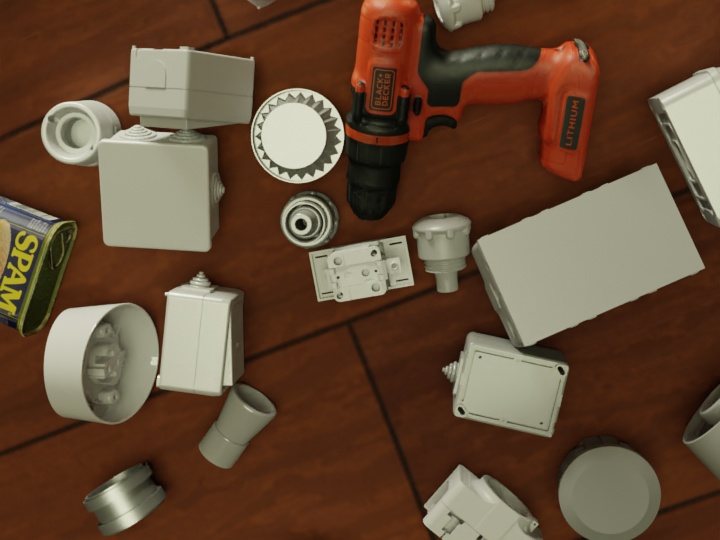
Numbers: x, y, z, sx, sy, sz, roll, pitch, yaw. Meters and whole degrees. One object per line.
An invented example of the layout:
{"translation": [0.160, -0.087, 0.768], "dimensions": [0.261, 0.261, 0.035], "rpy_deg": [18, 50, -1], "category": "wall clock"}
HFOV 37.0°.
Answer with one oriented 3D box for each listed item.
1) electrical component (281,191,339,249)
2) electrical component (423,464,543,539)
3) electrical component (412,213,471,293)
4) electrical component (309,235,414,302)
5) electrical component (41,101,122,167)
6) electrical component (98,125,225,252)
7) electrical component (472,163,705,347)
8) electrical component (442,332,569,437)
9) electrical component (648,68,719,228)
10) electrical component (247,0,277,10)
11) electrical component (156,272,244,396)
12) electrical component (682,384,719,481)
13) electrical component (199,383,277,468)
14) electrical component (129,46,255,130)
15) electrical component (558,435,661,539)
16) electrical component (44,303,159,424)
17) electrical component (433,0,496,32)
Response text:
{"translation": [-0.043, -0.039, 0.867], "dimensions": [0.048, 0.062, 0.048], "rpy_deg": [1, 97, 5], "category": "electrical component"}
{"translation": [0.105, 0.209, 0.890], "dimensions": [0.089, 0.050, 0.055], "rpy_deg": [39, 99, -1], "category": "electrical component"}
{"translation": [0.068, -0.013, 0.871], "dimensions": [0.048, 0.048, 0.062], "rpy_deg": [-5, 103, 6], "category": "electrical component"}
{"translation": [0.000, 0.000, 0.868], "dimensions": [0.081, 0.064, 0.042], "rpy_deg": [-10, 95, 7], "category": "electrical component"}
{"translation": [-0.229, -0.112, 0.883], "dimensions": [0.055, 0.047, 0.055], "rpy_deg": [1, 97, 5], "category": "electrical component"}
{"translation": [-0.160, -0.066, 0.873], "dimensions": [0.100, 0.048, 0.099], "rpy_deg": [3, 111, 5], "category": "electrical component"}
{"translation": [0.174, -0.009, 0.839], "dimensions": [0.150, 0.061, 0.089], "rpy_deg": [-23, 85, -2], "category": "electrical component"}
{"translation": [0.114, 0.089, 0.869], "dimensions": [0.096, 0.061, 0.061], "rpy_deg": [12, 99, 3], "category": "electrical component"}
{"translation": [0.275, -0.096, 0.826], "dimensions": [0.057, 0.078, 0.113], "rpy_deg": [-26, 94, 10], "category": "electrical component"}
{"translation": [-0.081, -0.295, 0.841], "dimensions": [0.089, 0.061, 0.150], "rpy_deg": [-27, 94, 7], "category": "electrical component"}
{"translation": [-0.126, 0.050, 0.885], "dimensions": [0.061, 0.061, 0.096], "rpy_deg": [7, 97, 4], "category": "electrical component"}
{"translation": [0.303, 0.119, 0.841], "dimensions": [0.064, 0.099, 0.099], "rpy_deg": [41, 98, 6], "category": "electrical component"}
{"translation": [-0.106, 0.134, 0.905], "dimensions": [0.044, 0.044, 0.065], "rpy_deg": [36, 103, 0], "category": "electrical component"}
{"translation": [-0.128, -0.141, 0.851], "dimensions": [0.062, 0.096, 0.061], "rpy_deg": [9, 99, 33], "category": "electrical component"}
{"translation": [0.201, 0.177, 0.877], "dimensions": [0.080, 0.051, 0.080], "rpy_deg": [1, 97, 5], "category": "electrical component"}
{"translation": [-0.213, 0.076, 0.881], "dimensions": [0.064, 0.099, 0.099], "rpy_deg": [1, 97, 11], "category": "electrical component"}
{"translation": [0.089, -0.217, 0.845], "dimensions": [0.062, 0.048, 0.048], "rpy_deg": [-16, 95, 0], "category": "electrical component"}
